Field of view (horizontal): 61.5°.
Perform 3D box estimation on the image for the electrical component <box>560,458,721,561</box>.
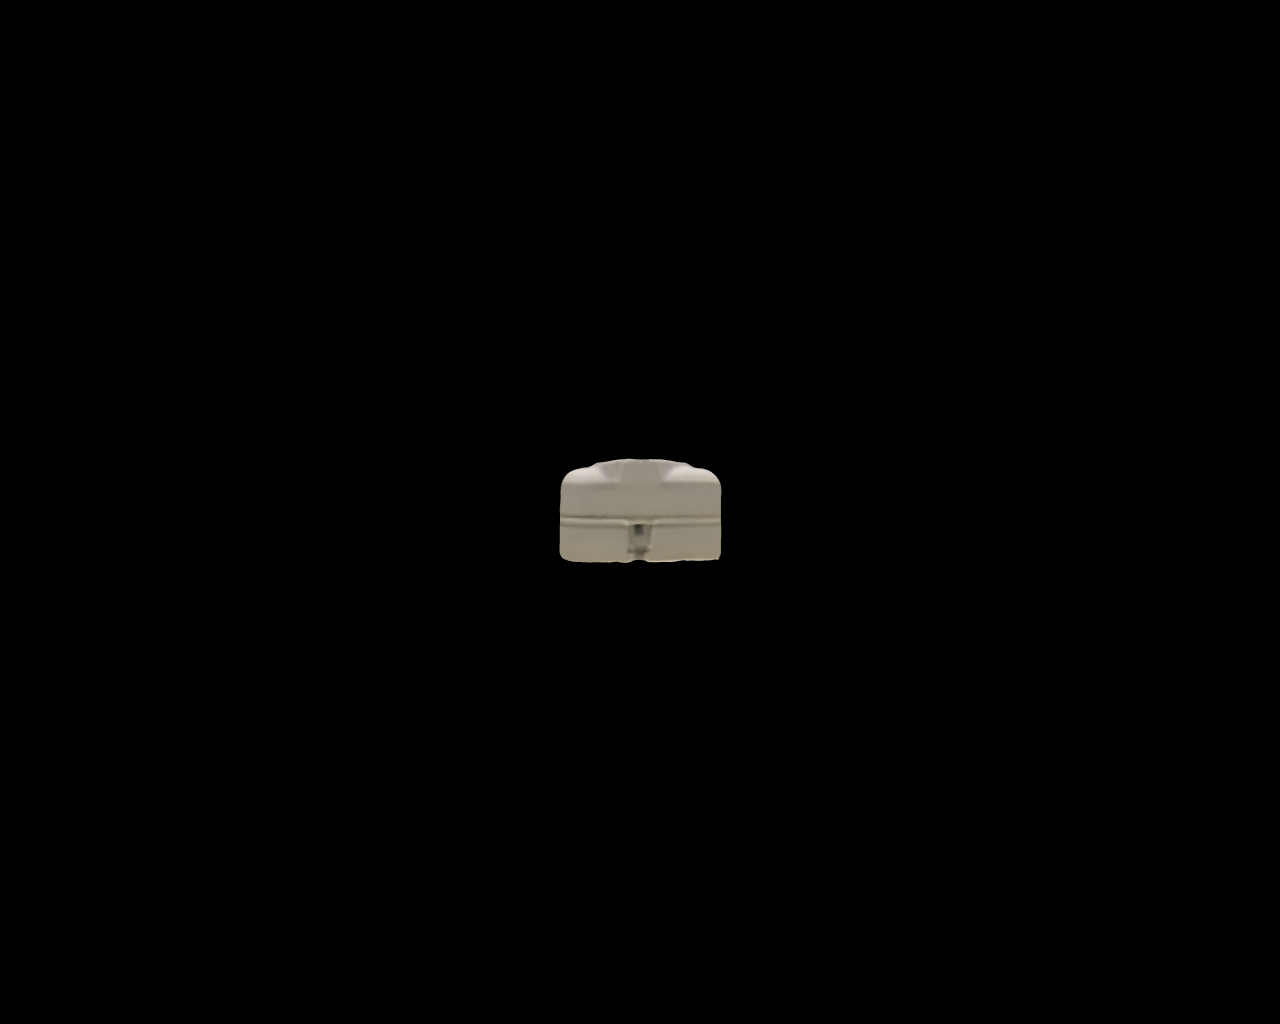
[{"bbox_3d":[0.001,-0.003,0.650,0.095,0.059,0.054,0,4,2],"label":"electrical component"}]
